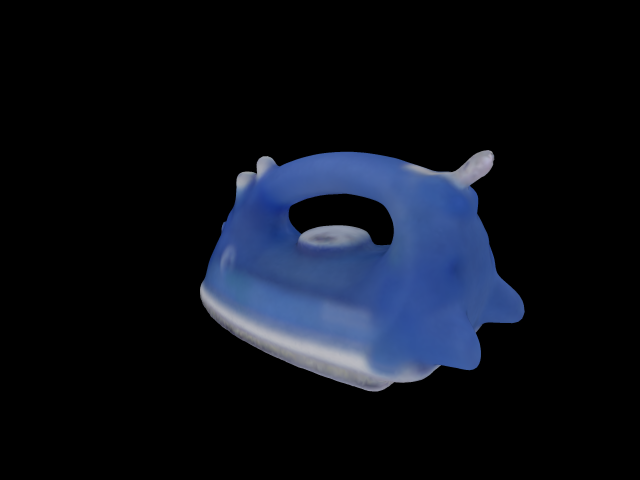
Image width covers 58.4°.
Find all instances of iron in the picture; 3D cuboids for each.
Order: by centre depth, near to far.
[{"bbox_3d":[0.004,0.001,0.400,0.257,0.141,0.119,10,18,33],"label":"iron"}]
